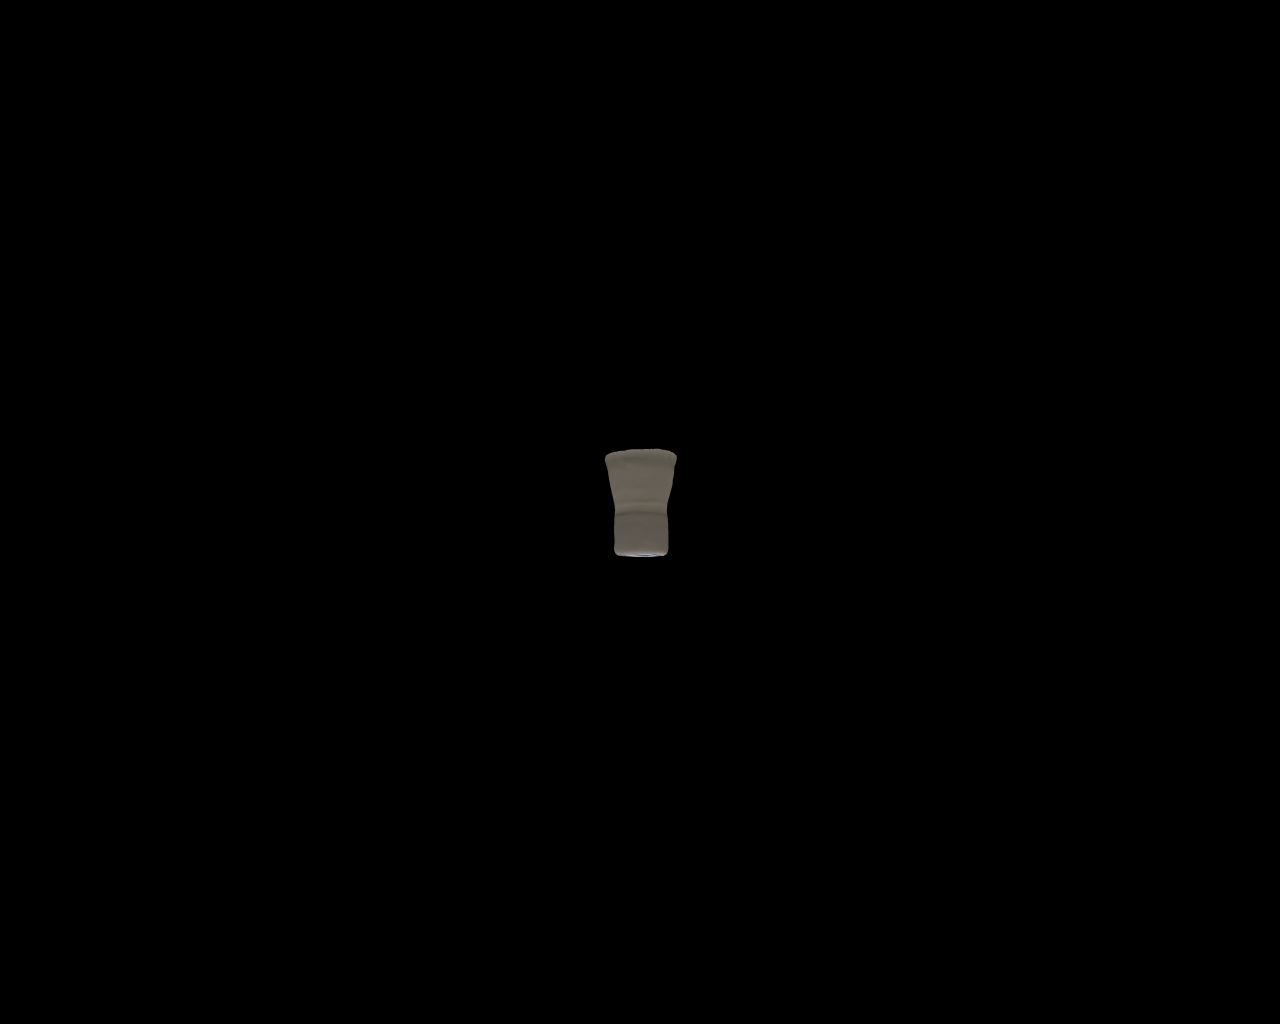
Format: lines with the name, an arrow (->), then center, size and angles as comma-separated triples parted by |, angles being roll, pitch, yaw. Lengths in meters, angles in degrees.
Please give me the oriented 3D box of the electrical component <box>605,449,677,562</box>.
electrical component -> 0.001, -0.003, 0.650 | 0.044, 0.065, 0.044 | 0, -7, 0
